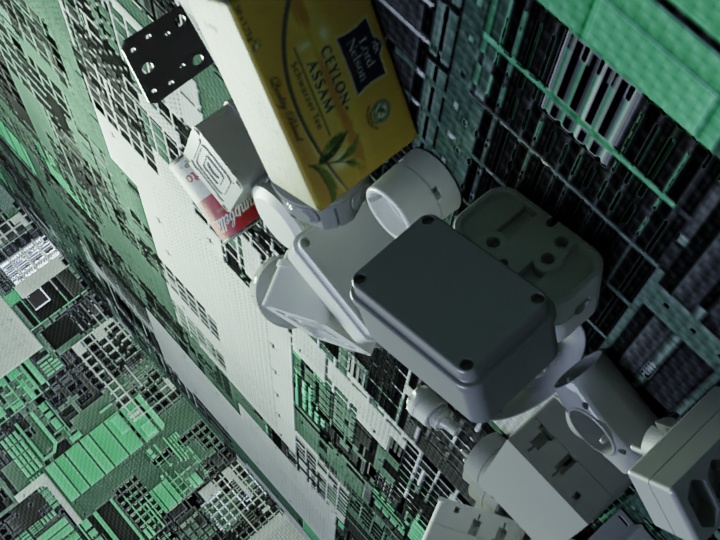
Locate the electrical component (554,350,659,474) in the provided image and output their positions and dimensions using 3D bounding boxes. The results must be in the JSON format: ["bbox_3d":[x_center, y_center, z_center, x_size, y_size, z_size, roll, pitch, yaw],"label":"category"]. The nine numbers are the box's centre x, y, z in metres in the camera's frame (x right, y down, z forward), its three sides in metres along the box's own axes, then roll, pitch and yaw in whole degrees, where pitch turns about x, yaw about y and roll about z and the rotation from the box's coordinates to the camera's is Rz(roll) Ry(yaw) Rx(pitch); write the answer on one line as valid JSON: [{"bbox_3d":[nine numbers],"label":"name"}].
[{"bbox_3d":[0.172,0.102,0.766,0.077,0.044,0.079,51,163,0],"label":"electrical component"}]

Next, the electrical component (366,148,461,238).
[{"bbox_3d":[0.038,-0.053,0.783,0.055,0.047,0.055,45,161,20],"label":"electrical component"}]

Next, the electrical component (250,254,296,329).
[{"bbox_3d":[-0.079,0.021,1.166,0.080,0.080,0.051,56,167,-14],"label":"electrical component"}]

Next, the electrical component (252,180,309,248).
[{"bbox_3d":[-0.059,-0.057,1.006,0.080,0.051,0.080,44,161,20],"label":"electrical component"}]

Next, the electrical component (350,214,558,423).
[{"bbox_3d":[0.057,0.027,0.659,0.113,0.078,0.057,38,161,35],"label":"electrical component"}]

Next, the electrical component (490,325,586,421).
[{"bbox_3d":[0.106,0.062,0.769,0.064,0.099,0.099,40,160,49],"label":"electrical component"}]

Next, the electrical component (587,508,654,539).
[{"bbox_3d":[0.200,0.273,0.907,0.078,0.121,0.063,49,165,5],"label":"electrical component"}]

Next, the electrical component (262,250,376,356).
[{"bbox_3d":[-0.029,0.031,1.017,0.078,0.057,0.113,16,168,31],"label":"electrical component"}]

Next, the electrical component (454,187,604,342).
[{"bbox_3d":[0.108,-0.001,0.701,0.095,0.054,0.059,41,160,28],"label":"electrical component"}]

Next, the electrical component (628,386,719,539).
[{"bbox_3d":[0.198,0.112,0.656,0.047,0.083,0.076,59,161,-23],"label":"electrical component"}]

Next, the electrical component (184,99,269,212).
[{"bbox_3d":[-0.121,-0.111,1.041,0.078,0.057,0.113,52,163,-1],"label":"electrical component"}]

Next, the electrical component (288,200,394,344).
[{"bbox_3d":[0.000,0.000,0.931,0.113,0.078,0.057,51,165,-1],"label":"electrical component"}]

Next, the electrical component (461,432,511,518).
[{"bbox_3d":[0.127,0.205,1.066,0.074,0.052,0.138,38,158,35],"label":"electrical component"}]

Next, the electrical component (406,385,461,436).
[{"bbox_3d":[0.078,0.147,1.102,0.061,0.035,0.035,39,159,30],"label":"electrical component"}]

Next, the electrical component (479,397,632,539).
[{"bbox_3d":[0.163,0.173,0.899,0.089,0.062,0.150,46,162,16],"label":"electrical component"}]

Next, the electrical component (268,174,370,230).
[{"bbox_3d":[-0.031,-0.076,0.855,0.080,0.080,0.051,43,166,23],"label":"electrical component"}]

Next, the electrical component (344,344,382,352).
[{"bbox_3d":[0.008,0.062,1.097,0.044,0.044,0.065,55,157,-12],"label":"electrical component"}]

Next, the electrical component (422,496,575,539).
[{"bbox_3d":[0.158,0.296,1.038,0.186,0.060,0.105,14,146,24],"label":"electrical component"}]
